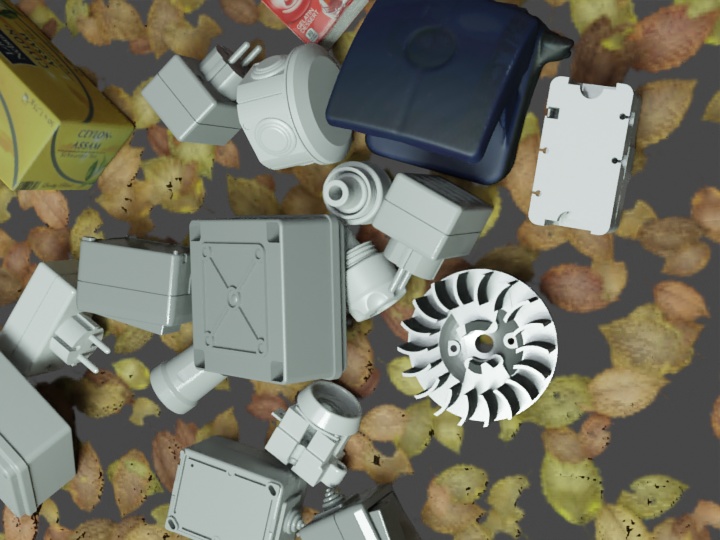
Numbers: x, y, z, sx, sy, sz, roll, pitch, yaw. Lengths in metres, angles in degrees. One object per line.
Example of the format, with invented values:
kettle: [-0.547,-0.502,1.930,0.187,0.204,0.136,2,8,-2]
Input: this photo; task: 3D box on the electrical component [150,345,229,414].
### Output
electrical component: [-0.123,0.076,0.786,0.046,0.040,0.040,-37,81,13]

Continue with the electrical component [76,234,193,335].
electrical component: [-0.161,0.009,0.783,0.096,0.062,0.061,8,96,20]

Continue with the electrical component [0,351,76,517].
electrical component: [-0.269,0.117,0.805,0.109,0.056,0.108,43,151,13]

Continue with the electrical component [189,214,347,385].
electrical component: [-0.064,0.017,0.728,0.109,0.056,0.108,3,95,48]

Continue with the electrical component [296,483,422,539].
electrical component: [0.007,0.189,0.731,0.061,0.062,0.096,-28,83,20]

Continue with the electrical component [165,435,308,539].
electrical component: [-0.078,0.162,0.762,0.096,0.061,0.061,16,99,19]

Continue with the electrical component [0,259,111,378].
electrical component: [-0.221,0.047,0.816,0.076,0.047,0.083,37,105,14]

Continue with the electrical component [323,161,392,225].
electrical component: [-0.005,-0.051,0.719,0.043,0.062,0.043,2,94,21]

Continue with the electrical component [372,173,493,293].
electrical component: [0.040,-0.019,0.694,0.047,0.083,0.075,31,104,16]

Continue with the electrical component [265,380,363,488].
electrical component: [-0.029,0.111,0.749,0.066,0.048,0.055,36,113,15]

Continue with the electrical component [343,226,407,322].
electrical component: [0.000,0.000,0.731,0.043,0.043,0.062,-35,80,19]

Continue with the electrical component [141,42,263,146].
electrical component: [-0.098,-0.130,0.748,0.077,0.066,0.047,-42,79,18]

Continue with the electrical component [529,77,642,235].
electrical component: [0.141,-0.070,0.666,0.050,0.056,0.089,11,97,20]

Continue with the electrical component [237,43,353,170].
electrical component: [-0.041,-0.108,0.721,0.051,0.080,0.080,-9,90,27]
